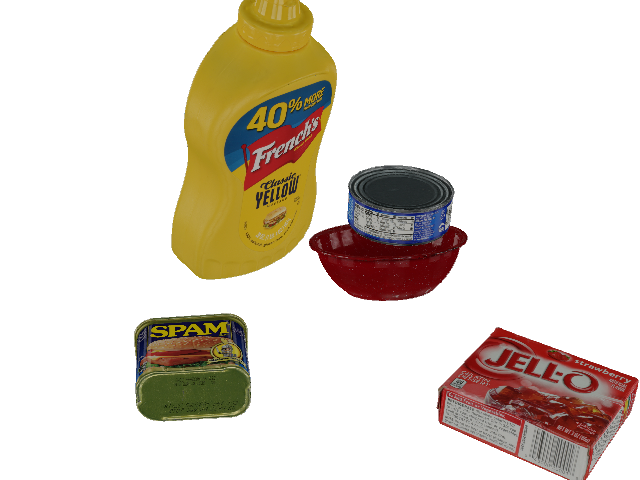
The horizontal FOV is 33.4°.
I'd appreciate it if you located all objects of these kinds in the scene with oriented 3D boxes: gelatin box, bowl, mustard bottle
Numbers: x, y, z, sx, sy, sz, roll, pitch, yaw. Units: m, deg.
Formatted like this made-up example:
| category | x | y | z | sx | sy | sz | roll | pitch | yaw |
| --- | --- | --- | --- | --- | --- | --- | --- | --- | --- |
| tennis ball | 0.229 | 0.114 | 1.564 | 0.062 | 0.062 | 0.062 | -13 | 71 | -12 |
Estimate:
| category | x | y | z | sx | sy | sz | roll | pitch | yaw |
| --- | --- | --- | --- | --- | --- | --- | --- | --- | --- |
| gelatin box | 0.120 | 0.088 | 0.593 | 0.089 | 0.030 | 0.073 | 21 | 34 | 28 |
| bowl | 0.070 | 0.023 | 1.088 | 0.162 | 0.055 | 0.162 | -3 | 13 | 1 |
| mustard bottle | -0.036 | -0.068 | 0.623 | 0.096 | 0.192 | 0.058 | -24 | 53 | -34 |

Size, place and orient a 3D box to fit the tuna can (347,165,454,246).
| category | x | y | z | sx | sy | sz | roll | pitch | yaw |
| --- | --- | --- | --- | --- | --- | --- | --- | --- | --- |
| tuna can | 0.065 | -0.029 | 0.868 | 0.086 | 0.034 | 0.086 | 2 | 28 | -1 |

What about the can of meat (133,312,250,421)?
| category | x | y | z | sx | sy | sz | roll | pitch | yaw |
| --- | --- | --- | --- | --- | --- | --- | --- | --- | --- |
| can of meat | -0.111 | 0.110 | 0.927 | 0.102 | 0.057 | 0.084 | -3 | 27 | -6 |
